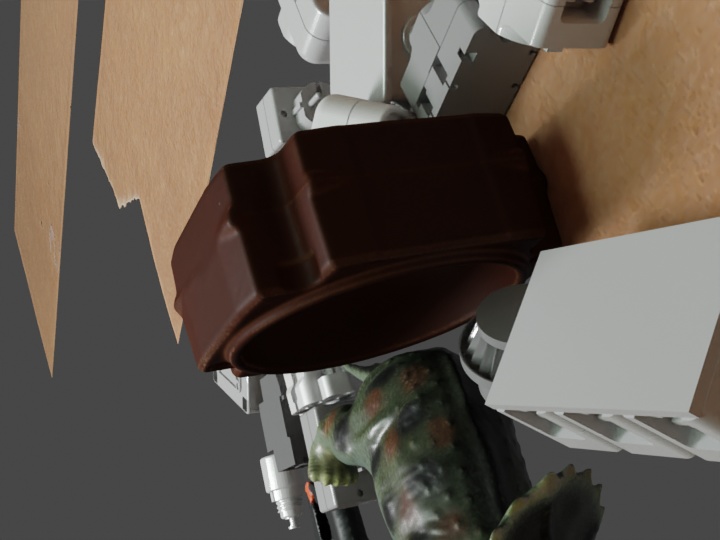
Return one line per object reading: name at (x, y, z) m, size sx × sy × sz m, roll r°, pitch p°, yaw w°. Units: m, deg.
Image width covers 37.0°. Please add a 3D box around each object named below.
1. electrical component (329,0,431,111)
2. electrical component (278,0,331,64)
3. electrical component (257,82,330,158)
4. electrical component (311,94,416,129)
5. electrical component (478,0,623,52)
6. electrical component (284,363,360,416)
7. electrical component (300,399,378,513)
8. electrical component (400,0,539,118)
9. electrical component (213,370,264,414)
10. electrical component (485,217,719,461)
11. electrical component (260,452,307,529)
electrical component at (0.018, -0.162, 0.747) m, size 0.100 × 0.048 × 0.099 m, roll -157°, pitch 64°, yaw -62°
electrical component at (-0.029, -0.207, 0.832) m, size 0.059 × 0.054 × 0.095 m, roll 119°, pitch 138°, yaw -51°
electrical component at (-0.037, -0.124, 0.854) m, size 0.077 × 0.066 × 0.047 m, roll 146°, pitch 115°, yaw -62°
electrical component at (0.010, -0.080, 0.705) m, size 0.059 × 0.095 × 0.053 m, roll 17°, pitch 96°, yaw 31°
electrical component at (0.097, -0.157, 0.578) m, size 0.089 × 0.050 × 0.055 m, roll 58°, pitch 144°, yaw 43°
electrical component at (-0.036, 0.086, 0.911) m, size 0.078 × 0.058 × 0.057 m, roll -43°, pitch 60°, yaw 60°
electrical component at (-0.007, 0.147, 0.874) m, size 0.076 × 0.047 × 0.083 m, roll 139°, pitch 121°, yaw -60°
electrical component at (0.065, -0.130, 0.652) m, size 0.089 × 0.050 × 0.055 m, roll 114°, pitch 142°, yaw -47°
electrical component at (-0.104, 0.072, 1.053) m, size 0.109 × 0.056 × 0.108 m, roll -153°, pitch 60°, yaw -61°
electrical component at (0.135, 0.036, 0.497) m, size 0.150 × 0.062 × 0.089 m, roll -13°, pitch 52°, yaw 65°
electrical component at (-0.070, 0.208, 1.031) m, size 0.040 × 0.040 × 0.078 m, roll 140°, pitch 120°, yaw -61°
